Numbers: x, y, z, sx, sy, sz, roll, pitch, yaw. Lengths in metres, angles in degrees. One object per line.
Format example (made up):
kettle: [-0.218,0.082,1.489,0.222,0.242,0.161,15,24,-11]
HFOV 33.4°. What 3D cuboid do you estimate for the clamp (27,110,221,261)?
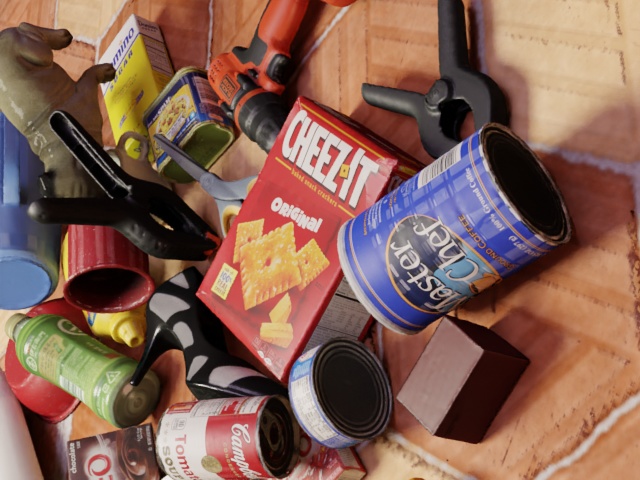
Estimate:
clamp: [-0.193,-0.030,1.058,0.036,0.209,0.164,-45,23,29]

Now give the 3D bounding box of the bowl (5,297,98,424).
bowl: [-0.332,0.136,1.280,0.162,0.055,0.162,-22,60,44]

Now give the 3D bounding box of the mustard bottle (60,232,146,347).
mustard bottle: [-0.236,0.055,1.195,0.192,0.058,0.096,51,123,45]

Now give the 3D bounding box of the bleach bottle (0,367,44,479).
bleach bottle: [-0.377,0.237,1.274,0.251,0.068,0.103,-120,32,-44]

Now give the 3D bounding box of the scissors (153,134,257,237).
scissors: [-0.093,-0.065,1.069,0.096,0.016,0.202,-43,63,18]

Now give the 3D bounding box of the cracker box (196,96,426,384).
cracker box: [-0.006,0.001,0.938,0.164,0.072,0.214,40,106,48]

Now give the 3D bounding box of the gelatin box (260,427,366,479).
gelatin box: [-0.010,0.196,0.901,0.089,0.030,0.073,-52,43,21]

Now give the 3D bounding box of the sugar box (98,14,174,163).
sugar box: [-0.215,-0.180,1.271,0.093,0.048,0.176,-48,46,26]

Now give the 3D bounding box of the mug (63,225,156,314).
mug: [-0.224,0.025,1.108,0.117,0.093,0.081,-50,39,44]

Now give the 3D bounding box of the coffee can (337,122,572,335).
coffee can: [0.098,-0.006,0.788,0.141,0.102,0.103,-35,51,30]

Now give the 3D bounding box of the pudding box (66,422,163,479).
pudding box: [-0.201,0.247,1.061,0.039,0.090,0.113,83,174,-55]

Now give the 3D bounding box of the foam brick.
foam brick: [0.104,0.103,0.787,0.051,0.052,0.078,44,110,48]

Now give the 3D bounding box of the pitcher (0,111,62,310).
pitcher: [-0.378,-0.043,1.311,0.145,0.149,0.243,-30,46,17]

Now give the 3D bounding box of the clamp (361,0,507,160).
clamp: [0.109,-0.126,0.879,0.172,0.039,0.120,50,119,39]

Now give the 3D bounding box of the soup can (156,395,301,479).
soup can: [-0.076,0.166,0.889,0.102,0.068,0.068,-8,69,27]

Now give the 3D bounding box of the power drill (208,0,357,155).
power drill: [-0.032,-0.188,1.050,0.188,0.057,0.185,-57,42,17]

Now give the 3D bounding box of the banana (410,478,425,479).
banana: [0.015,0.236,0.834,0.198,0.069,0.037,-23,23,32]

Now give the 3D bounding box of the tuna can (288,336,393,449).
tuna can: [0.016,0.123,0.855,0.034,0.086,0.086,-31,54,41]

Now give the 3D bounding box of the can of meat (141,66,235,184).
can of meat: [-0.142,-0.122,1.155,0.102,0.057,0.084,-44,49,31]
